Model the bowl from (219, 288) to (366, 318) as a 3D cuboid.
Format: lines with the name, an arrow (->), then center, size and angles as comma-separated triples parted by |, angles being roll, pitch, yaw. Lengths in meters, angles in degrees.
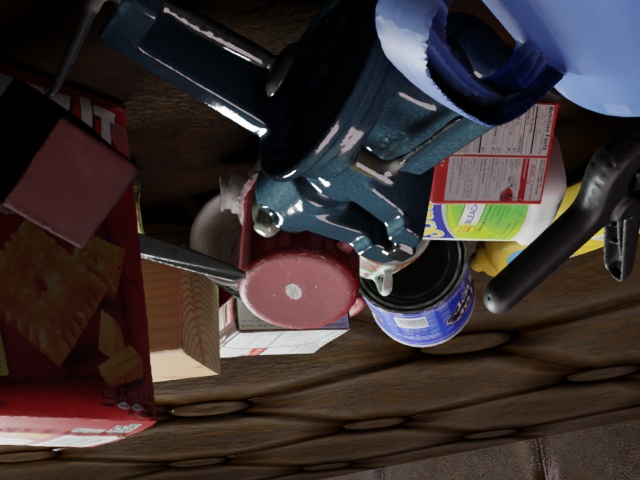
bowl -> -0.038, 0.048, 1.041 | 0.162, 0.055, 0.162 | -6, 162, -2

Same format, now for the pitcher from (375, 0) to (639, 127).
pitcher -> 0.110, -0.126, 0.438 | 0.149, 0.145, 0.242 | -16, 163, 20

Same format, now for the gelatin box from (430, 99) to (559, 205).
gelatin box -> 0.115, -0.063, 0.733 | 0.089, 0.073, 0.030 | -1, -163, -20

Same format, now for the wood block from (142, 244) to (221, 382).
wood block -> -0.195, 0.071, 0.883 | 0.206, 0.091, 0.090 | -8, 160, 13

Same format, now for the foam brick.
foam brick -> -0.139, -0.040, 0.546 | 0.051, 0.053, 0.078 | 36, 180, -40

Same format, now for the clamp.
clamp -> 0.224, -0.031, 0.794 | 0.164, 0.036, 0.210 | -5, 135, -43

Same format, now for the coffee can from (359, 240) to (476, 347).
coffee can -> 0.086, 0.033, 0.967 | 0.103, 0.103, 0.140 | -10, 162, 8

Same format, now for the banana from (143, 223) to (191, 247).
banana -> -0.154, 0.009, 0.911 | 0.197, 0.037, 0.070 | 3, 160, -28

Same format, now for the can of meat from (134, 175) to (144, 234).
can of meat -> -0.175, -0.017, 0.795 | 0.084, 0.057, 0.102 | -6, 163, -10

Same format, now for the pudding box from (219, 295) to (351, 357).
pudding box -> -0.040, 0.078, 0.980 | 0.113, 0.039, 0.090 | -1, 160, -24

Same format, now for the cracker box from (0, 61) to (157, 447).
cracker box -> -0.179, 0.006, 0.609 | 0.072, 0.214, 0.163 | -22, 157, 33

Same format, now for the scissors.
scissors -> -0.155, 0.011, 0.715 | 0.202, 0.096, 0.016 | 32, -176, 13

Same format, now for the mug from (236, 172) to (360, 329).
mug -> -0.005, 0.001, 0.724 | 0.117, 0.081, 0.093 | -32, 127, 30

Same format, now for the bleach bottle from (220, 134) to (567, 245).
bleach bottle -> 0.050, -0.036, 0.806 | 0.250, 0.068, 0.103 | -2, 153, -7

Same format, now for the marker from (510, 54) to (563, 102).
marker -> 0.119, -0.109, 0.678 | 0.120, 0.020, 0.020 | 12, 154, -44

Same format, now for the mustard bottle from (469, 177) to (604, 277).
mustard bottle -> 0.206, -0.008, 0.956 | 0.096, 0.058, 0.192 | 2, 160, -38
